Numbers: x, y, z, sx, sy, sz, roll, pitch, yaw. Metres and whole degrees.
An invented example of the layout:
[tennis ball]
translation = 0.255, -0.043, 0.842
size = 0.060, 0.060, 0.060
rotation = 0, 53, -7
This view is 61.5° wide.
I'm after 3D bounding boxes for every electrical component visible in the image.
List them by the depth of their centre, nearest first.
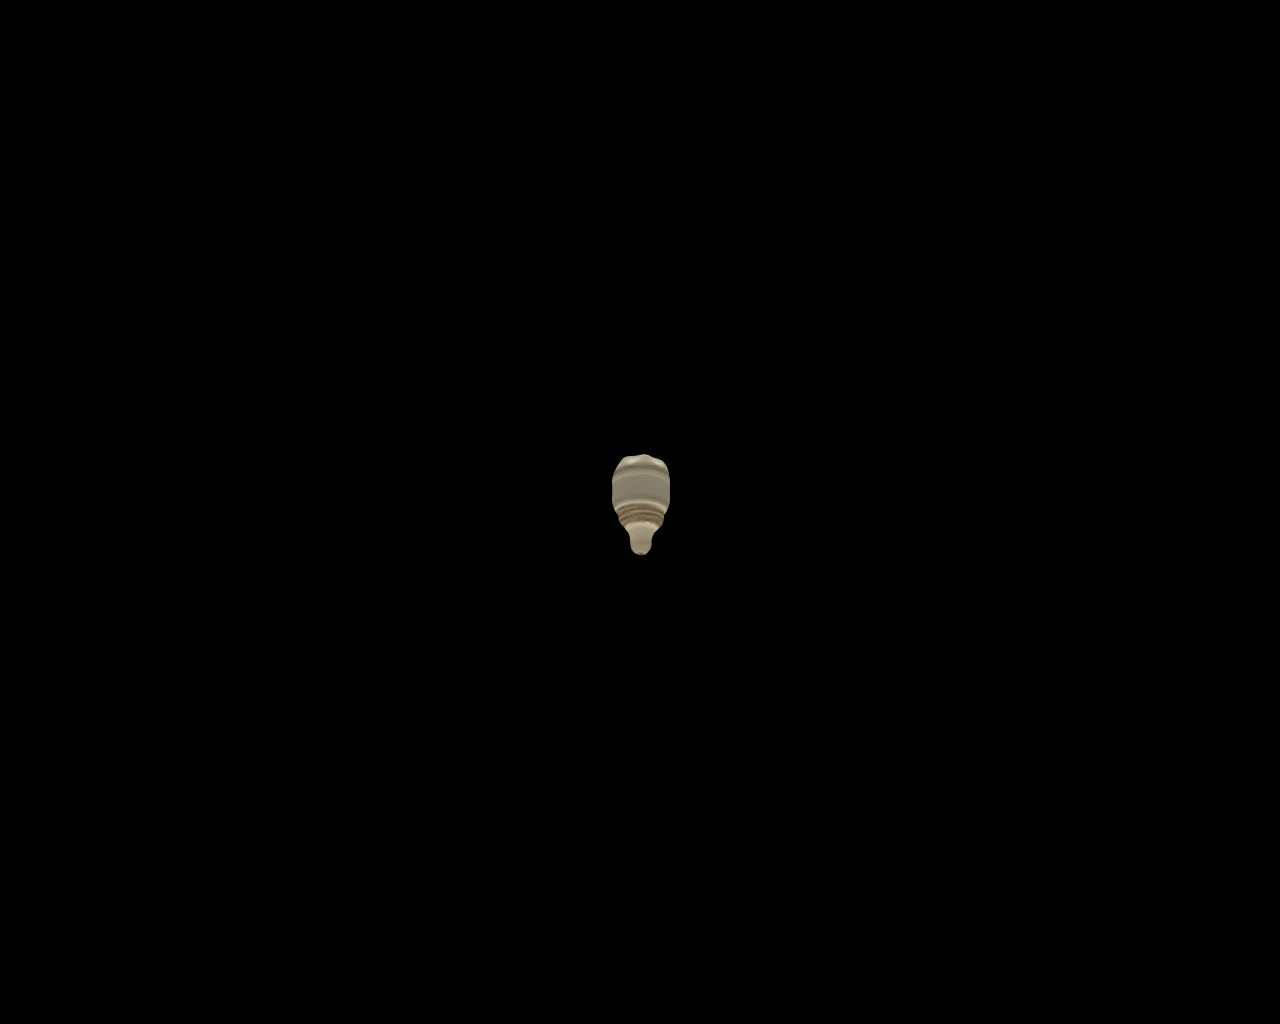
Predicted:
[electrical component]
translation = 0.001, -0.003, 0.650
size = 0.035, 0.061, 0.035
rotation = 0, -22, 0
